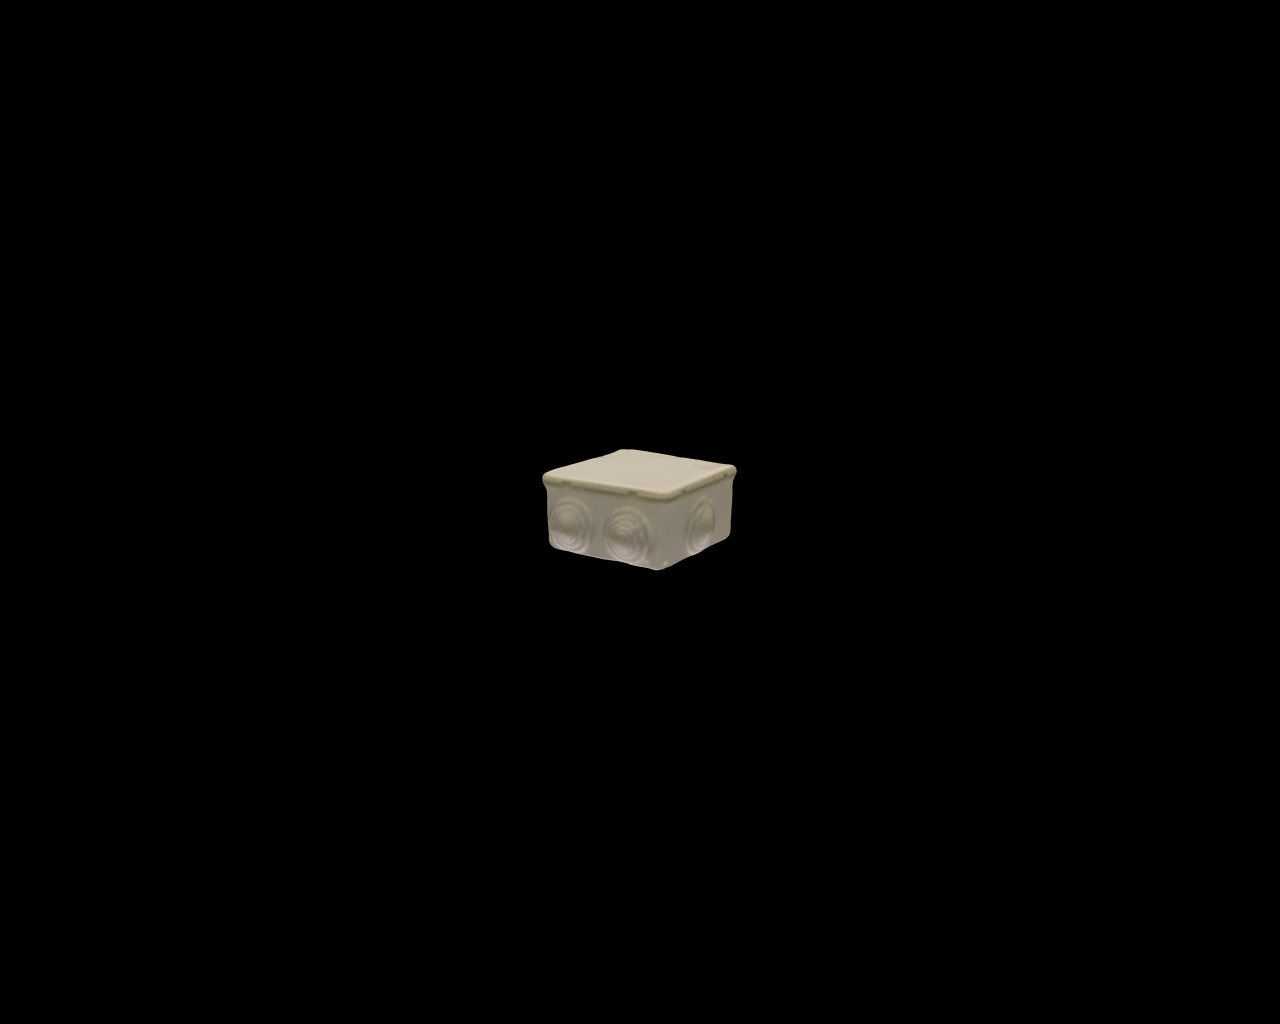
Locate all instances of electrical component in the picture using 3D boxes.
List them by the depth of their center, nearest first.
[{"bbox_3d":[0.001,-0.003,0.650,0.100,0.048,0.100,10,18,33],"label":"electrical component"}]
